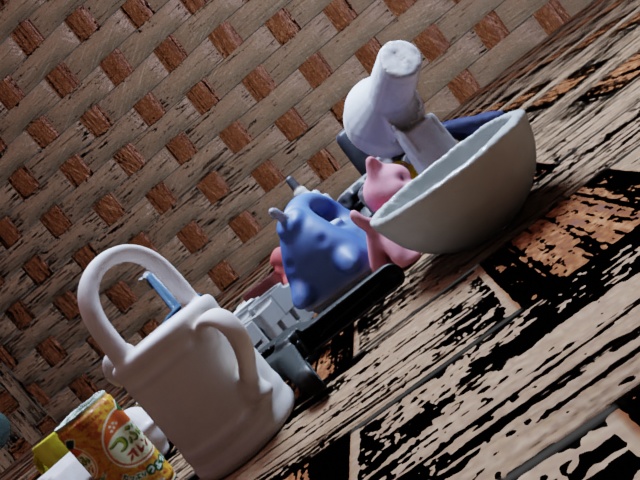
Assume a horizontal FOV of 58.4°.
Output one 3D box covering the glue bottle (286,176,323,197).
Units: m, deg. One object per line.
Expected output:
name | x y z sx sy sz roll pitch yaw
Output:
glue bottle | -0.003 -0.046 1.028 0.078 0.173 0.037 -38 5 5

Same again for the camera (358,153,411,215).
camera | 0.148 -0.117 0.996 0.143 0.101 0.136 -42 6 -33

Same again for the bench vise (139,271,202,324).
bench vise | -0.307 0.141 1.294 0.207 0.220 0.122 -34 7 45

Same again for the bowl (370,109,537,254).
bowl | 0.131 -0.038 0.515 0.167 0.075 0.167 -38 5 4

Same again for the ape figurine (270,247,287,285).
ape figurine | -0.043 0.051 0.901 0.076 0.092 0.078 -36 5 26

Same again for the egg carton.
egg carton | -0.239 0.250 0.626 0.150 0.069 0.107 -43 6 -41

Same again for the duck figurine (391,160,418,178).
duck figurine | 0.125 -0.074 0.851 0.104 0.086 0.077 -38 5 9

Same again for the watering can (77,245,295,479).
watering can | -0.123 0.093 0.470 0.172 0.194 0.101 -37 5 20

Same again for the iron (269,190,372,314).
iron | 0.012 -0.010 0.761 0.118 0.141 0.258 -37 5 19

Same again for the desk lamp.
desk lamp | 0.134 -0.157 0.782 0.118 0.213 0.203 -40 5 -14

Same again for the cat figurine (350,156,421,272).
cat figurine | 0.078 -0.038 0.657 0.067 0.118 0.128 -33 7 46

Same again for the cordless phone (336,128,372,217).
cordless phone | 0.074 -0.131 1.186 0.148 0.185 0.094 -39 5 -9

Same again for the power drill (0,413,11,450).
power drill | -0.378 0.278 0.570 0.075 0.208 0.230 -37 5 17

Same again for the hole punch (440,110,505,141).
hole punch | 0.229 -0.162 0.862 0.101 0.091 0.108 -38 5 5
